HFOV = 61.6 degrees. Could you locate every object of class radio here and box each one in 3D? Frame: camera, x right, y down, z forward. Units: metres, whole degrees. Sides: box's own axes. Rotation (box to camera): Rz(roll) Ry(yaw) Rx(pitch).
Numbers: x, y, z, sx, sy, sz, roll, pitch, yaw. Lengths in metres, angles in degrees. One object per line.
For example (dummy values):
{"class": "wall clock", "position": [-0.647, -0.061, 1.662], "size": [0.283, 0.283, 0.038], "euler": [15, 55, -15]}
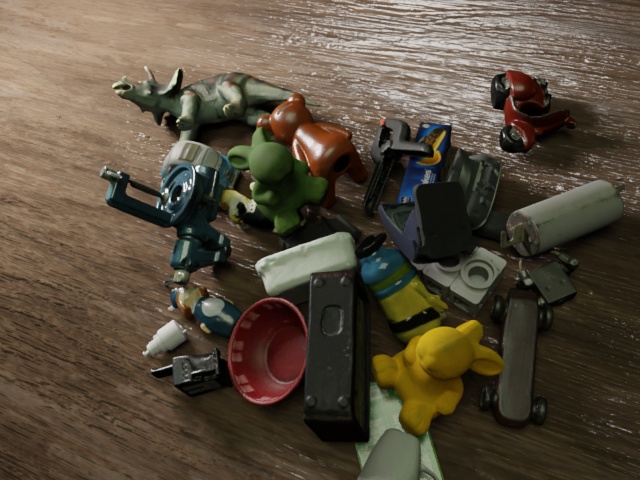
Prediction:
{"class": "radio", "position": [0.029, 0.163, 0.776], "size": [0.073, 0.131, 0.229], "euler": [-6, 59, 12]}

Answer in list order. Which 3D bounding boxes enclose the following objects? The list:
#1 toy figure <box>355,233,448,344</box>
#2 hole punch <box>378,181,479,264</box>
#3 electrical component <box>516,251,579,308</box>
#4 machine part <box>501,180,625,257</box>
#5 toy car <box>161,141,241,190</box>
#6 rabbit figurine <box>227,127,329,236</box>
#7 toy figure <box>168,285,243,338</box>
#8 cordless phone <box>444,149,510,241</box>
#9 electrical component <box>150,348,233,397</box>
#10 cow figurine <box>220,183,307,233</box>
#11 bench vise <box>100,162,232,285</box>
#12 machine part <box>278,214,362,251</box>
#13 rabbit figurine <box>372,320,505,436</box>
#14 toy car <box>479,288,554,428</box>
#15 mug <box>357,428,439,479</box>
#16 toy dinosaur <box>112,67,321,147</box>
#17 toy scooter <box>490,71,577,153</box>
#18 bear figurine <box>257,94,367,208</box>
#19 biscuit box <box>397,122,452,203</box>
{"class": "toy figure", "position": [0.118, 0.078, 0.826], "size": [0.089, 0.082, 0.180], "euler": [-38, 97, 1]}
{"class": "hole punch", "position": [0.161, -0.021, 0.814], "size": [0.142, 0.092, 0.115], "euler": [-7, 82, -41]}
{"class": "electrical component", "position": [0.356, 0.062, 0.839], "size": [0.102, 0.045, 0.078], "euler": [-17, 57, 1]}
{"class": "machine part", "position": [0.389, -0.035, 0.855], "size": [0.243, 0.079, 0.079], "euler": [-21, 58, -15]}
{"class": "toy car", "position": [-0.243, -0.139, 1.039], "size": [0.162, 0.102, 0.109], "euler": [10, 63, 18]}
{"class": "rabbit figurine", "position": [-0.069, -0.113, 0.874], "size": [0.121, 0.170, 0.159], "euler": [-38, 72, -8]}
{"class": "toy figure", "position": [-0.196, 0.114, 0.910], "size": [0.155, 0.057, 0.064], "euler": [23, 26, 23]}
{"class": "cordless phone", "position": [0.299, -0.066, 0.919], "size": [0.184, 0.088, 0.146], "euler": [19, 64, 8]}
{"class": "electrical component", "position": [-0.204, 0.211, 0.841], "size": [0.119, 0.074, 0.048], "euler": [-13, 58, -1]}
{"class": "cow figurine", "position": [-0.107, -0.053, 0.985], "size": [0.167, 0.068, 0.098], "euler": [-5, 65, 9]}
{"class": "bench vise", "position": [-0.260, -0.044, 0.903], "size": [0.129, 0.240, 0.223], "euler": [4, 73, 47]}
{"class": "machine part", "position": [-0.002, -0.003, 0.937], "size": [0.139, 0.039, 0.084], "euler": [-22, 44, -15]}
{"class": "rabbit figurine", "position": [0.166, 0.173, 0.727], "size": [0.162, 0.173, 0.122], "euler": [-16, 57, -11]}
{"class": "toy car", "position": [0.287, 0.170, 0.785], "size": [0.089, 0.053, 0.202], "euler": [9, 66, 10]}
{"class": "mug", "position": [0.106, 0.309, 0.705], "size": [0.110, 0.080, 0.107], "euler": [9, 55, 23]}
{"class": "toy dinosaur", "position": [-0.208, -0.293, 1.121], "size": [0.405, 0.131, 0.192], "euler": [-7, 59, -1]}
{"class": "toy scooter", "position": [0.394, -0.241, 0.994], "size": [0.135, 0.075, 0.184], "euler": [-5, 63, 8]}
{"class": "bear figurine", "position": [-0.019, -0.175, 1.007], "size": [0.120, 0.131, 0.196], "euler": [-40, 55, -14]}
{"class": "biscuit box", "position": [0.188, -0.117, 0.968], "size": [0.063, 0.059, 0.202], "euler": [11, 63, 17]}
